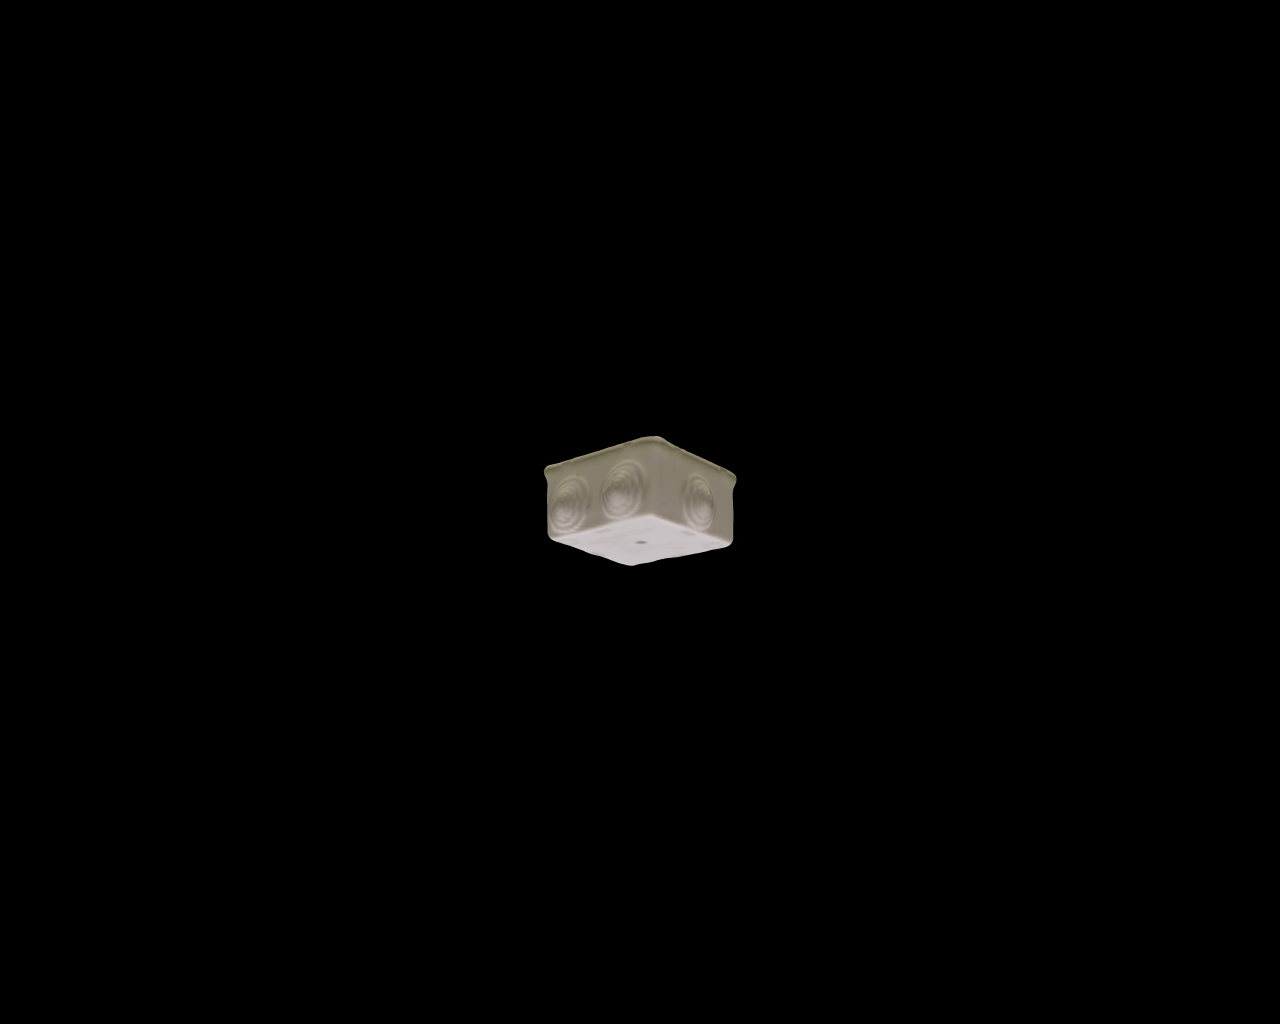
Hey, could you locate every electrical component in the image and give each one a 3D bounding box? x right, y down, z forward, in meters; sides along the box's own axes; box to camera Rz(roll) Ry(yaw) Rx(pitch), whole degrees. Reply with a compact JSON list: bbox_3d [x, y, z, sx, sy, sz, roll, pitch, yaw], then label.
[{"bbox_3d":[0.001,-0.003,0.650,0.099,0.048,0.099,-13,-22,36],"label":"electrical component"}]
